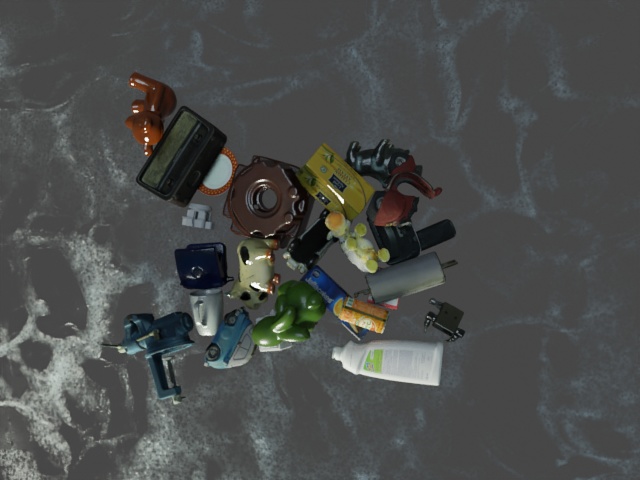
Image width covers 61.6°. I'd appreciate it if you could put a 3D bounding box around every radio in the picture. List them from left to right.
[{"bbox_3d":[-0.343,-0.203,1.343,0.131,0.073,0.229,34,94,23],"label":"radio"}]

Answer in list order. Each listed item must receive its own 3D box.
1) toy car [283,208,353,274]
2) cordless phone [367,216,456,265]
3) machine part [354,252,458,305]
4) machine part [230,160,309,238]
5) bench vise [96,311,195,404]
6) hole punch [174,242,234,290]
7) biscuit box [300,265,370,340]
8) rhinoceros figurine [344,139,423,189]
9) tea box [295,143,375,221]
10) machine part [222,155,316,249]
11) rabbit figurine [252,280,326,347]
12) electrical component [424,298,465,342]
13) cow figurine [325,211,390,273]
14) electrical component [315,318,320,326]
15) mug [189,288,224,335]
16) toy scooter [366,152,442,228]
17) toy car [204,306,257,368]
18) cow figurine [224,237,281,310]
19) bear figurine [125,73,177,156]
[{"bbox_3d":[-0.003,-0.004,1.269,0.073,0.056,0.202,41,69,10],"label":"toy car"},{"bbox_3d":[0.217,-0.033,1.263,0.184,0.088,0.146,-22,82,-4],"label":"cordless phone"},{"bbox_3d":[0.193,0.087,1.219,0.243,0.079,0.079,-20,84,5],"label":"machine part"},{"bbox_3d":[-0.118,-0.093,1.219,0.180,0.056,0.179,2,94,21],"label":"machine part"},{"bbox_3d":[-0.396,0.285,1.311,0.224,0.128,0.240,-20,77,7],"label":"bench vise"},{"bbox_3d":[-0.292,0.065,1.325,0.142,0.092,0.115,-5,90,5],"label":"hole punch"},{"bbox_3d":[0.043,0.146,1.277,0.203,0.063,0.059,42,92,9],"label":"biscuit box"},{"bbox_3d":[0.148,-0.179,1.275,0.190,0.073,0.112,6,86,9],"label":"rhinoceros figurine"},{"bbox_3d":[0.034,-0.130,1.250,0.169,0.068,0.098,41,49,-10],"label":"tea box"},{"bbox_3d":[-0.122,-0.092,1.307,0.202,0.087,0.201,18,89,8],"label":"machine part"},{"bbox_3d":[-0.069,0.184,1.202,0.170,0.159,0.121,-38,104,-19],"label":"rabbit figurine"},{"bbox_3d":[0.289,0.190,1.247,0.102,0.045,0.078,24,62,7],"label":"electrical component"},{"bbox_3d":[0.073,0.003,1.223,0.167,0.098,0.068,46,74,-5],"label":"cow figurine"},{"bbox_3d":[-0.031,0.183,1.307,0.063,0.021,0.094,44,93,9],"label":"electrical component"},{"bbox_3d":[-0.275,0.180,1.309,0.081,0.109,0.107,-6,99,6],"label":"mug"},{"bbox_3d":[0.192,-0.099,1.194,0.135,0.075,0.184,25,77,5],"label":"toy scooter"},{"bbox_3d":[-0.202,0.245,1.292,0.103,0.109,0.161,30,87,3],"label":"toy car"},{"bbox_3d":[-0.160,0.084,1.275,0.127,0.085,0.194,11,122,14],"label":"cow figurine"},{"bbox_3d":[-0.432,-0.306,1.321,0.132,0.120,0.196,14,49,1],"label":"bear figurine"}]
